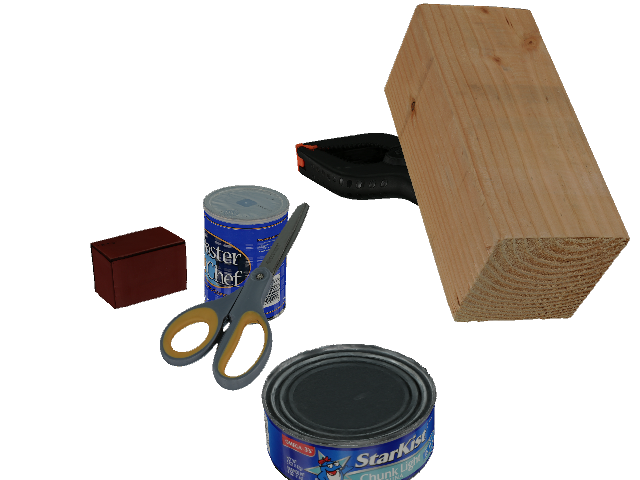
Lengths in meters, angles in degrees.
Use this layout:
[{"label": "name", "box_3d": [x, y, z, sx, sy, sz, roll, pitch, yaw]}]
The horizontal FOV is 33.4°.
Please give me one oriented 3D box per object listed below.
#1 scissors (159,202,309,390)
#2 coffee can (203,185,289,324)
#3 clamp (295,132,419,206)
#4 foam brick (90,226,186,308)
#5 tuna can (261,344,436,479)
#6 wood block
[{"label": "scissors", "box_3d": [-0.068, 0.038, 0.856, 0.096, 0.016, 0.201, 0, 43, 9]}, {"label": "coffee can", "box_3d": [-0.091, 0.016, 1.297, 0.103, 0.140, 0.103, 2, 26, -1]}, {"label": "clamp", "box_3d": [0.081, -0.067, 0.947, 0.210, 0.036, 0.164, 12, 35, 27]}, {"label": "foam brick", "box_3d": [-0.173, 0.024, 1.022, 0.078, 0.051, 0.053, -15, 25, -30]}, {"label": "tuna can", "box_3d": [0.014, 0.088, 0.529, 0.086, 0.034, 0.086, -2, 26, 1]}, {"label": "wood block", "box_3d": [0.117, -0.056, 0.721, 0.090, 0.206, 0.091, 0, -37, -17]}]
